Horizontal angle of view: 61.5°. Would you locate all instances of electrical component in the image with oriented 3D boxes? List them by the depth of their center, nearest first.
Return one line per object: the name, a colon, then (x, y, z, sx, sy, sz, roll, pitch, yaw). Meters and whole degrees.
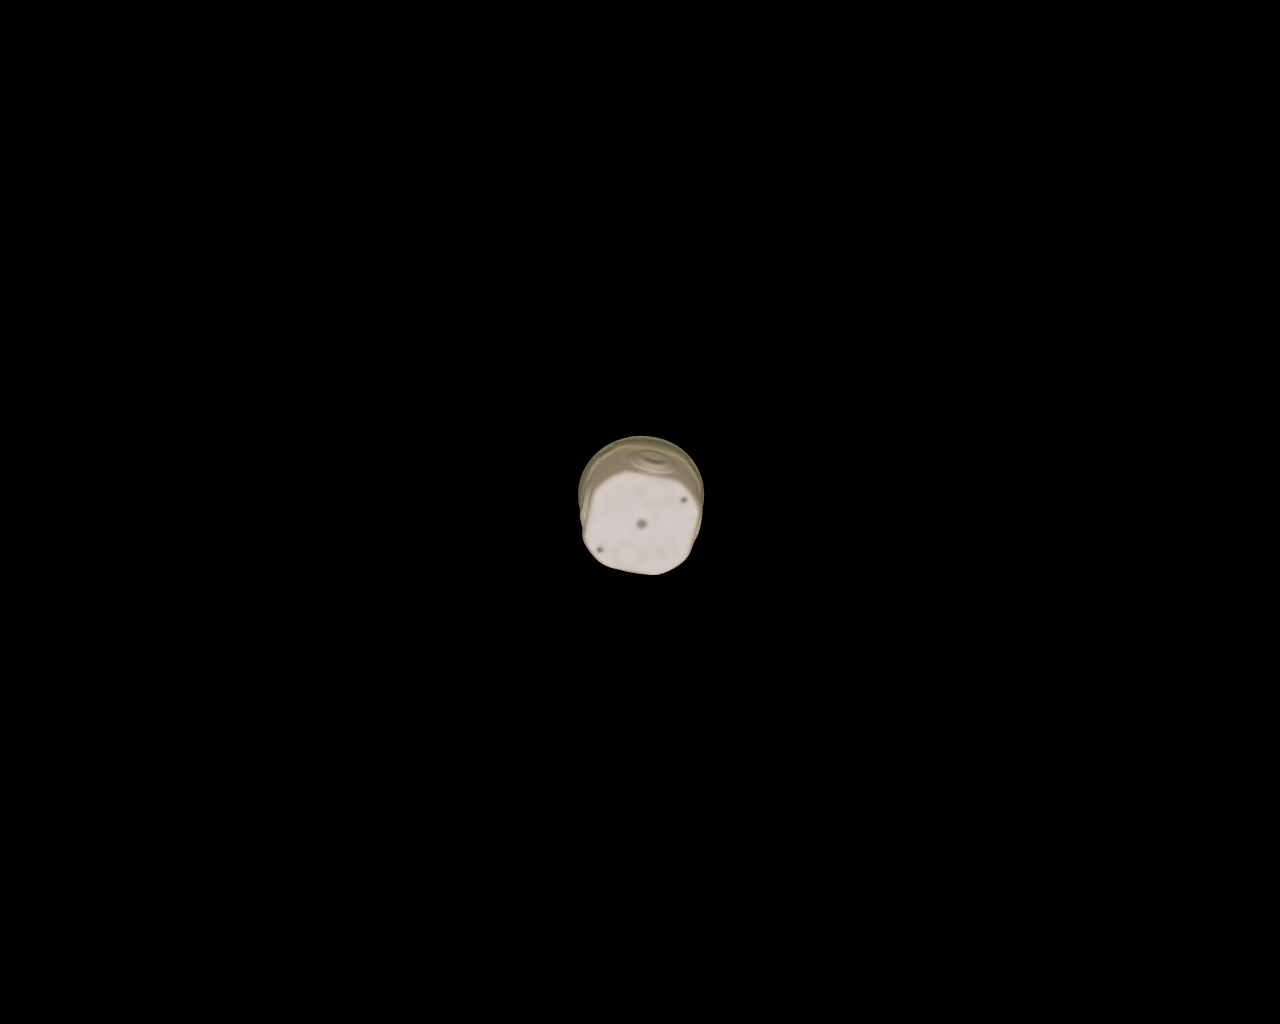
electrical component: (0.001, -0.003, 0.650, 0.080, 0.080, 0.051, 0, 24, 0)
